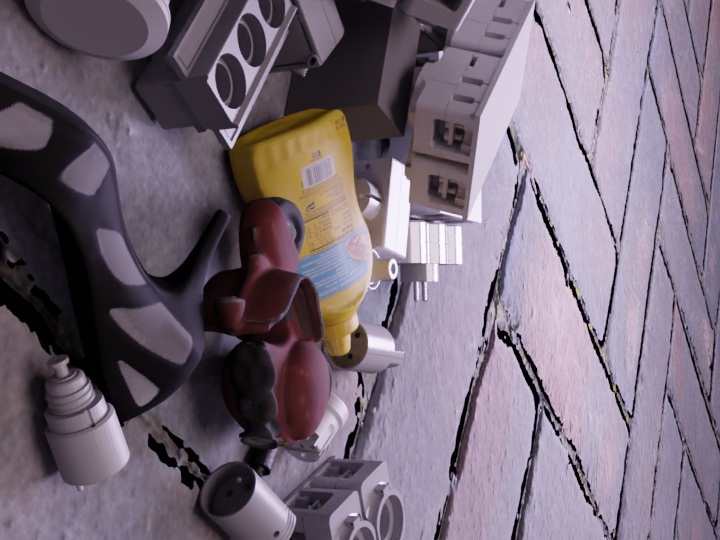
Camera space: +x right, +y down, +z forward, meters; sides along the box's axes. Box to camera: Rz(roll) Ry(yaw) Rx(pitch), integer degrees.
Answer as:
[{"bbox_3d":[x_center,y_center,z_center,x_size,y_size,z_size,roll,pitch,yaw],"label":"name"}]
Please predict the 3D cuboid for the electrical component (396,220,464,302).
[{"bbox_3d":[0.056,-0.007,1.018,0.138,0.052,0.073,1,87,-63],"label":"electrical component"}]

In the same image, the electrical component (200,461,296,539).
[{"bbox_3d":[-0.075,0.174,0.760,0.081,0.043,0.043,58,39,-44],"label":"electrical component"}]

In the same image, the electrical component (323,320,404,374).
[{"bbox_3d":[0.006,0.067,0.926,0.081,0.043,0.043,17,73,-61],"label":"electrical component"}]

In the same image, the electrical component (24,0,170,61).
[{"bbox_3d":[-0.145,-0.160,0.610,0.080,0.080,0.051,48,43,-51],"label":"electrical component"}]

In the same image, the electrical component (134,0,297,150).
[{"bbox_3d":[-0.096,-0.150,0.720,0.078,0.063,0.121,60,38,-42],"label":"electrical component"}]

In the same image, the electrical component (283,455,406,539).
[{"bbox_3d":[-0.006,0.259,0.871,0.105,0.060,0.186,-32,116,-59],"label":"electrical component"}]

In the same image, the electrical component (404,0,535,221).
[{"bbox_3d":[0.092,-0.145,0.916,0.105,0.060,0.186,92,18,-44],"label":"electrical component"}]

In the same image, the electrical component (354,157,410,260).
[{"bbox_3d":[0.004,-0.057,0.926,0.076,0.047,0.083,24,67,-53],"label":"electrical component"}]

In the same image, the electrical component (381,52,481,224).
[{"bbox_3d":[0.070,-0.141,1.046,0.105,0.060,0.186,7,82,-62],"label":"electrical component"}]

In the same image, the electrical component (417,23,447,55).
[{"bbox_3d":[0.037,-0.226,0.948,0.062,0.096,0.061,21,69,-61],"label":"electrical component"}]

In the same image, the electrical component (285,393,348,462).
[{"bbox_3d":[-0.036,0.122,0.845,0.046,0.040,0.040,-56,137,-40],"label":"electrical component"}]

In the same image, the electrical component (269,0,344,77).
[{"bbox_3d":[-0.055,-0.192,0.805,0.061,0.062,0.096,-62,140,-45],"label":"electrical component"}]

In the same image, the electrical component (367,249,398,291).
[{"bbox_3d":[0.000,0.000,0.898,0.048,0.062,0.048,7,82,-62],"label":"electrical component"}]

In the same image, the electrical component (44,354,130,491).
[{"bbox_3d":[-0.159,0.085,0.607,0.040,0.040,0.078,-46,128,-54],"label":"electrical component"}]

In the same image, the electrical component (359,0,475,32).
[{"bbox_3d":[0.029,-0.269,0.858,0.105,0.060,0.186,16,37,-20],"label":"electrical component"}]
